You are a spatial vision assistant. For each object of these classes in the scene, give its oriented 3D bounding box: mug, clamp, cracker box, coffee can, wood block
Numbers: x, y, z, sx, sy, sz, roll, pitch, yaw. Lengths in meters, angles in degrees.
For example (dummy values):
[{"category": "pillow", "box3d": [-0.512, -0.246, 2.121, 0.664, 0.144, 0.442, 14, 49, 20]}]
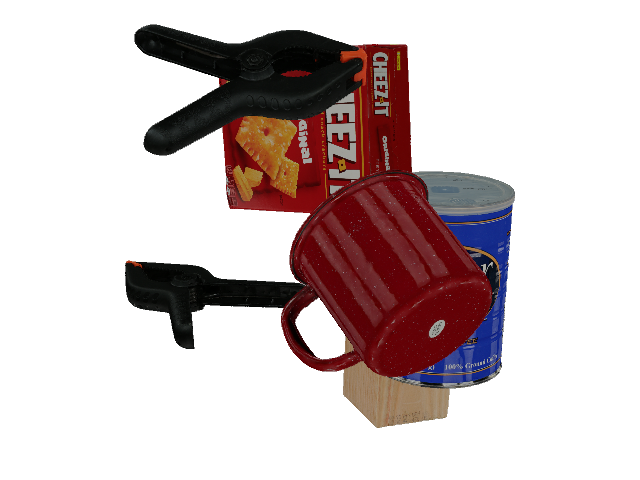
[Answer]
[{"category": "mug", "box3d": [0.032, 0.028, 0.596, 0.117, 0.081, 0.093, -34, -33, -1]}, {"category": "clamp", "box3d": [-0.137, 0.057, 1.078, 0.210, 0.036, 0.164, 12, 21, 36]}, {"category": "cracker box", "box3d": [-0.010, -0.111, 1.087, 0.071, 0.164, 0.214, -10, 10, -44]}, {"category": "coffee can", "box3d": [0.091, 0.027, 0.810, 0.103, 0.140, 0.103, 1, 17, 0]}, {"category": "clamp", "box3d": [-0.055, -0.124, 0.773, 0.171, 0.120, 0.039, -13, -30, -13]}, {"category": "wood block", "box3d": [0.085, 0.083, 1.142, 0.090, 0.206, 0.091, -5, 18, -22]}]
